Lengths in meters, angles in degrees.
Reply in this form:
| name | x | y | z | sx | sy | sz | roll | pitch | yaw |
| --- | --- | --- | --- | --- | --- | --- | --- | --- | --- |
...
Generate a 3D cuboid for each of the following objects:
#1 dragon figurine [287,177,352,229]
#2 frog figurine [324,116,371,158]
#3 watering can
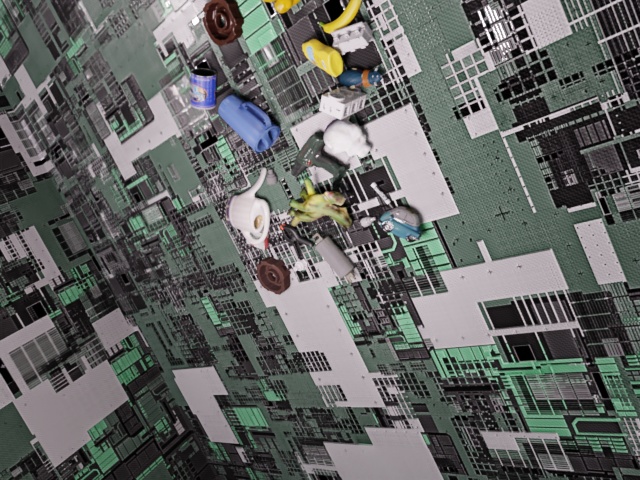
| name | x | y | z | sx | sy | sz | roll | pitch | yaw |
| --- | --- | --- | --- | --- | --- | --- | --- | --- | --- |
| dragon figurine | 0.006 | -0.100 | 1.992 | 0.243 | 0.124 | 0.403 | 29 | 157 | 6 |
| frog figurine | 0.093 | -0.346 | 1.800 | 0.136 | 0.123 | 0.161 | -38 | 75 | 24 |
| watering can | -0.304 | -0.153 | 2.225 | 0.225 | 0.105 | 0.344 | 12 | 107 | 33 |
